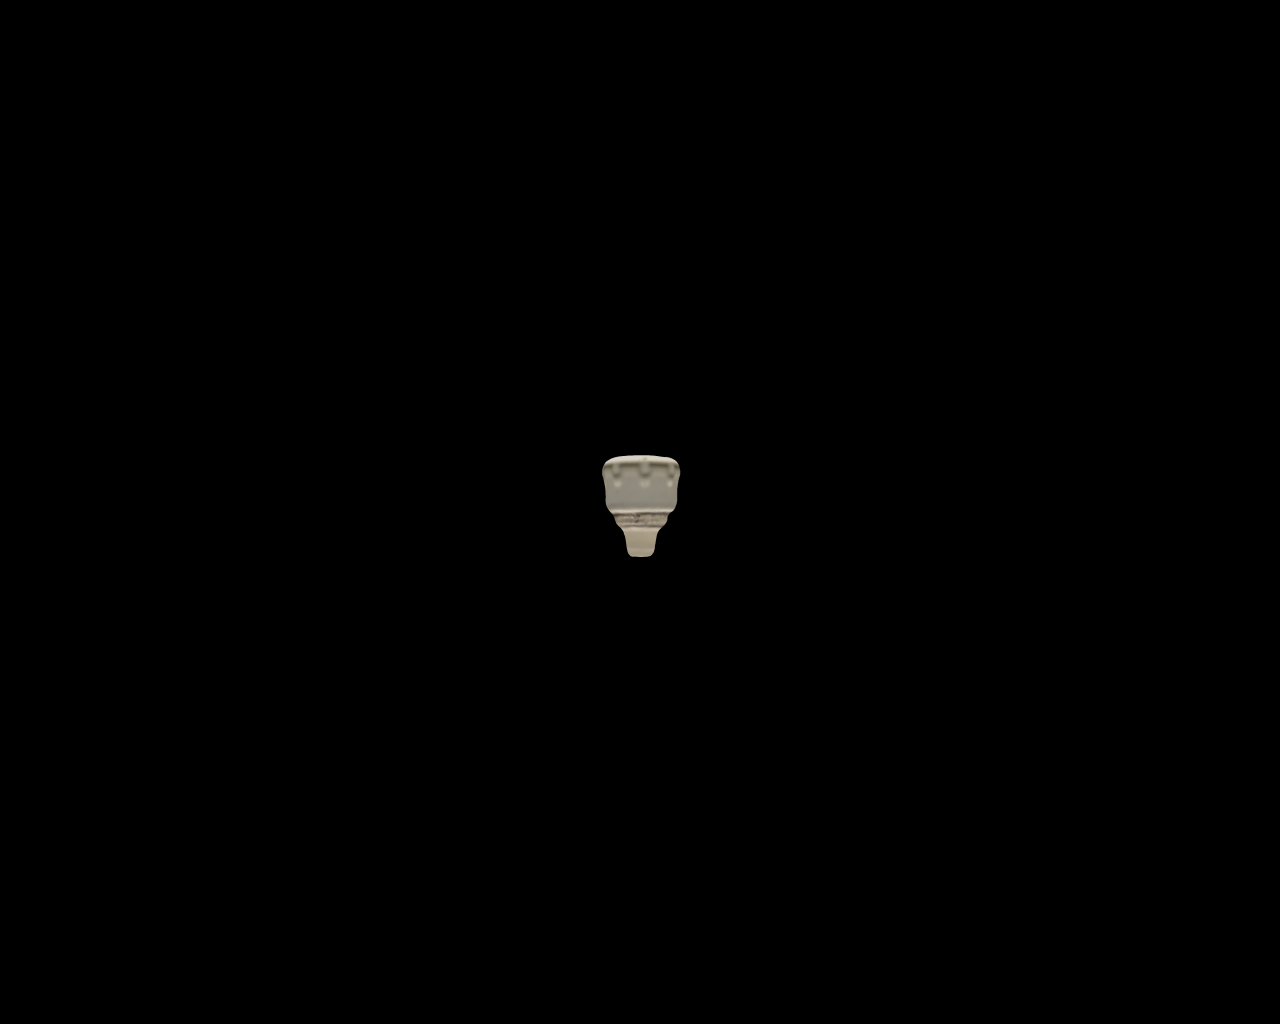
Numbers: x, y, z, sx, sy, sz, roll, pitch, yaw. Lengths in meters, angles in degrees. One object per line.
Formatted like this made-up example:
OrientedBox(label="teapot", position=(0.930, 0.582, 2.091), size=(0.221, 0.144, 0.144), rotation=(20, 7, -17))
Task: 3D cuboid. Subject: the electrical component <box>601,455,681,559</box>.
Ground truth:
OrientedBox(label="electrical component", position=(0.001, -0.003, 0.650), size=(0.048, 0.062, 0.048), rotation=(0, -4, 0))
